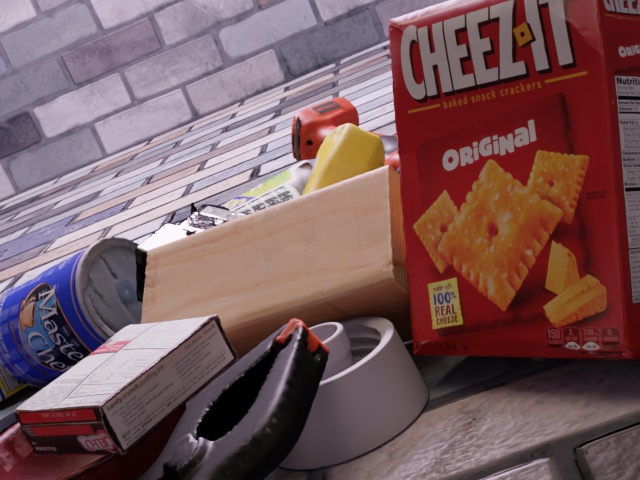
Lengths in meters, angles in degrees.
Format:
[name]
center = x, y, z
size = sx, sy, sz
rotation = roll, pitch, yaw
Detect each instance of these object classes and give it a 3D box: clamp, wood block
[clamp]
center = -0.062, 0.131, 0.571
size = 0.210, 0.036, 0.165
rotation = -47, 24, -15
[wood block]
center = -0.018, 0.034, 0.759
size = 0.206, 0.090, 0.090
rotation = -18, 55, 27

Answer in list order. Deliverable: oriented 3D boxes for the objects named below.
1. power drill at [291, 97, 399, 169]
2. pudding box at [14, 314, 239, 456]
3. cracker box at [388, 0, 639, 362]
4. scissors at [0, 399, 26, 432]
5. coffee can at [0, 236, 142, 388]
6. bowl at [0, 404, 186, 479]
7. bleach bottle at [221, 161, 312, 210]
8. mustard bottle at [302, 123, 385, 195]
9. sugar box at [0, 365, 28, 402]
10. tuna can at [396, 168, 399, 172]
[power drill]
center = 0.077, -0.109, 1.162
size = 0.188, 0.057, 0.184
rotation = 17, 27, 34
[pudding box]
center = -0.121, 0.091, 0.670
size = 0.090, 0.039, 0.113
rotation = -9, 22, 41
[cracker box]
center = 0.121, -0.039, 0.620
size = 0.071, 0.214, 0.164
rotation = -5, 0, -38
[scissors]
center = -0.267, 0.157, 0.934
size = 0.202, 0.016, 0.096
rotation = -22, 12, 8
[coffee can]
center = -0.218, 0.068, 0.969
size = 0.141, 0.103, 0.102
rotation = -24, 11, 36
[bowl]
center = -0.150, 0.146, 0.707
size = 0.162, 0.055, 0.162
rotation = -22, 14, 5
[bleach bottle]
center = -0.111, -0.006, 1.198
size = 0.251, 0.068, 0.102
rotation = -25, 14, 2
[mustard bottle]
center = -0.005, 0.001, 0.884
size = 0.191, 0.058, 0.096
rotation = -65, 2, -28
[sugar box]
center = -0.306, 0.124, 1.037
size = 0.094, 0.048, 0.175
rotation = -17, 13, 39
[tuna can]
center = 0.104, -0.040, 0.927
size = 0.086, 0.086, 0.033
rotation = -16, 18, 28
